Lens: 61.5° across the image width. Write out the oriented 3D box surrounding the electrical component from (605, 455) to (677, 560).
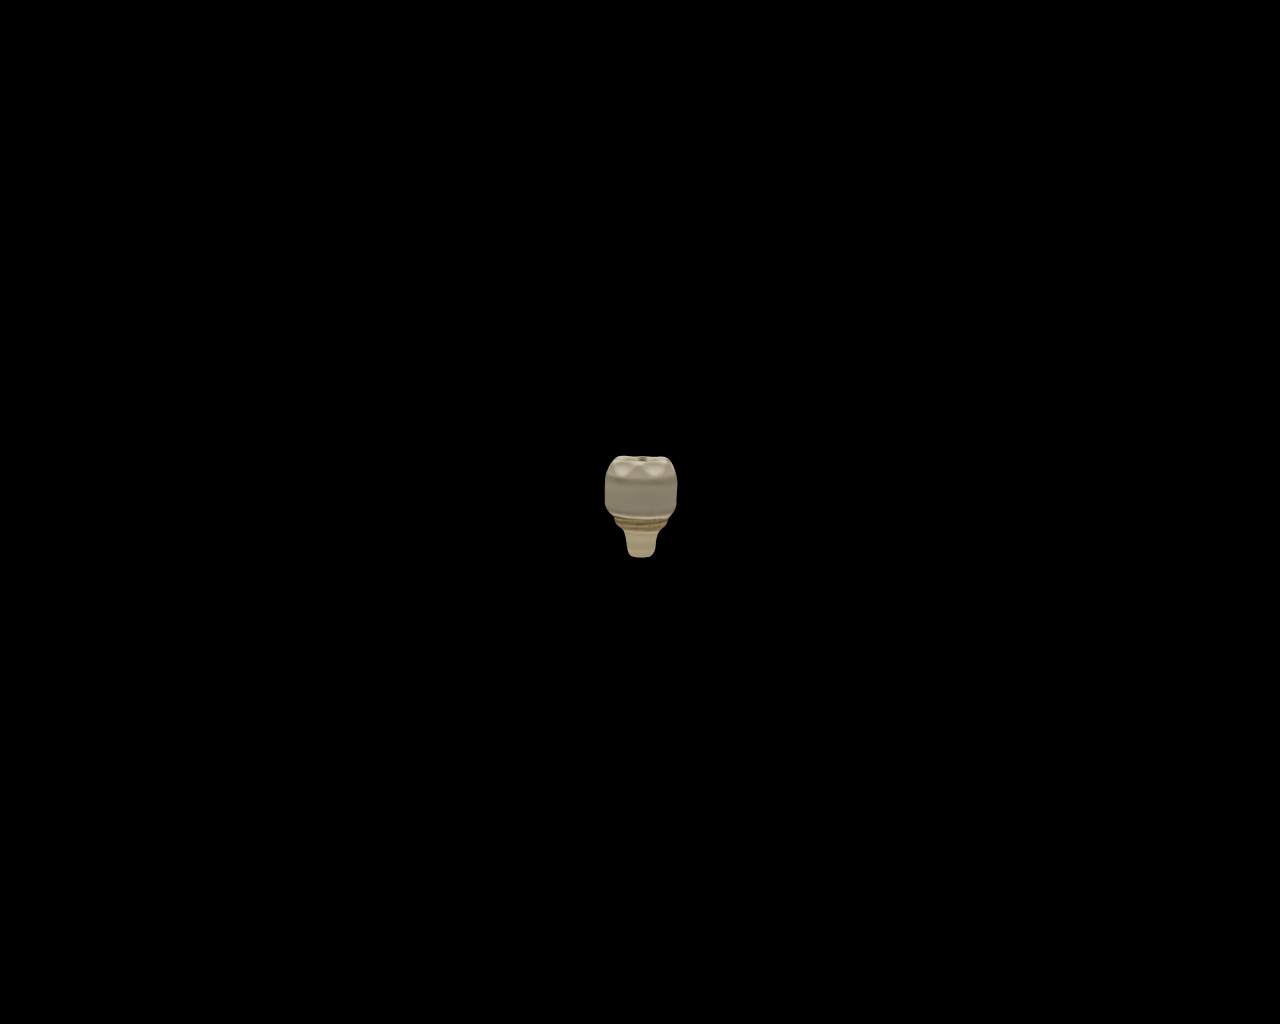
[{"bbox_3d":[0.001,-0.003,0.650,0.043,0.062,0.043,0,10,0],"label":"electrical component"}]
